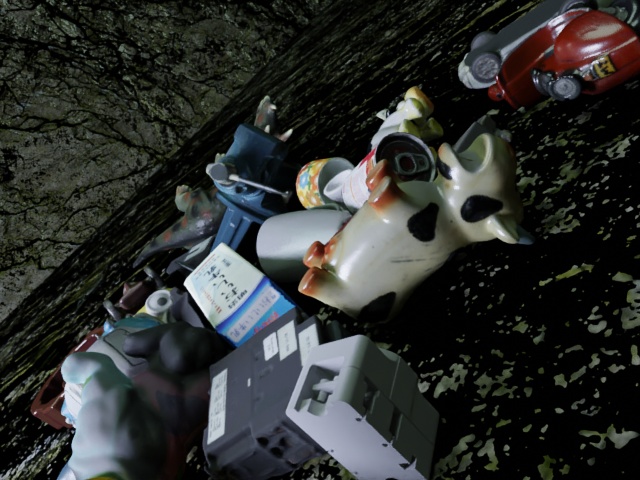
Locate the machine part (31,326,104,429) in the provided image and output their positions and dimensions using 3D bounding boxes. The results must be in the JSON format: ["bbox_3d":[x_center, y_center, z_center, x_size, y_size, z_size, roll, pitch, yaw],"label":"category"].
[{"bbox_3d":[-0.367,0.211,0.841,0.179,0.056,0.179,-35,24,18],"label":"machine part"}]

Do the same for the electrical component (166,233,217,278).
[{"bbox_3d":[-0.200,0.037,0.898,0.119,0.047,0.075,-31,24,27],"label":"electrical component"}]

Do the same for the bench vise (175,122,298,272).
[{"bbox_3d":[-0.109,-0.035,0.758,0.240,0.129,0.223,-63,-5,10],"label":"bench vise"}]

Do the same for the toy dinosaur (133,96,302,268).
[{"bbox_3d":[-0.181,-0.070,0.989,0.405,0.131,0.192,-51,23,-6],"label":"toy dinosaur"}]

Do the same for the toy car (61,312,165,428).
[{"bbox_3d":[-0.243,0.159,0.633,0.161,0.109,0.102,-50,-18,-13],"label":"toy car"}]

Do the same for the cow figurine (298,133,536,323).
[{"bbox_3d":[0.086,-0.006,0.450,0.195,0.127,0.085,-49,18,19],"label":"cow figurine"}]

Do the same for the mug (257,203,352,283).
[{"bbox_3d":[-0.001,-0.002,0.621,0.107,0.080,0.109,-7,33,36],"label":"mug"}]

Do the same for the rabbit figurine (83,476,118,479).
[{"bbox_3d":[-0.090,0.193,0.275,0.162,0.173,0.122,-40,26,-7],"label":"rabbit figurine"}]

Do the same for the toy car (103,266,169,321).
[{"bbox_3d":[-0.276,0.091,0.827,0.089,0.053,0.202,-40,-8,-15],"label":"toy car"}]

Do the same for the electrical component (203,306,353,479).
[{"bbox_3d":[-0.029,0.123,0.439,0.134,0.058,0.115,-35,31,15],"label":"electrical component"}]

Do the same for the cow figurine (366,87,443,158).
[{"bbox_3d":[0.104,-0.132,0.698,0.098,0.068,0.167,-33,22,34],"label":"cow figurine"}]

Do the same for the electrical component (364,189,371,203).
[{"bbox_3d":[0.086,-0.023,0.525,0.021,0.094,0.063,-57,-11,-29],"label":"electrical component"}]

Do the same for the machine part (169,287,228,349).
[{"bbox_3d":[-0.149,0.111,0.659,0.039,0.084,0.139,-26,27,-17],"label":"machine part"}]

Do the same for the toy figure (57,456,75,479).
[{"bbox_3d":[-0.209,0.217,0.577,0.154,0.057,0.064,-44,61,-10],"label":"toy figure"}]

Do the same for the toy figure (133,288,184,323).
[{"bbox_3d":[-0.248,0.142,0.743,0.180,0.082,0.089,-51,21,-14],"label":"toy figure"}]

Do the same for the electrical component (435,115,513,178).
[{"bbox_3d":[0.154,-0.079,0.551,0.102,0.045,0.078,-52,-4,-31],"label":"electrical component"}]

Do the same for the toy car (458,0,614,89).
[{"bbox_3d":[0.267,-0.257,0.675,0.202,0.056,0.073,-27,32,34],"label":"toy car"}]

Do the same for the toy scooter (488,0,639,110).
[{"bbox_3d":[0.243,-0.180,0.545,0.135,0.075,0.184,-35,20,14],"label":"toy scooter"}]

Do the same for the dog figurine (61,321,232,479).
[{"bbox_3d":[-0.138,0.182,0.457,0.191,0.108,0.219,-17,34,-21],"label":"dog figurine"}]
